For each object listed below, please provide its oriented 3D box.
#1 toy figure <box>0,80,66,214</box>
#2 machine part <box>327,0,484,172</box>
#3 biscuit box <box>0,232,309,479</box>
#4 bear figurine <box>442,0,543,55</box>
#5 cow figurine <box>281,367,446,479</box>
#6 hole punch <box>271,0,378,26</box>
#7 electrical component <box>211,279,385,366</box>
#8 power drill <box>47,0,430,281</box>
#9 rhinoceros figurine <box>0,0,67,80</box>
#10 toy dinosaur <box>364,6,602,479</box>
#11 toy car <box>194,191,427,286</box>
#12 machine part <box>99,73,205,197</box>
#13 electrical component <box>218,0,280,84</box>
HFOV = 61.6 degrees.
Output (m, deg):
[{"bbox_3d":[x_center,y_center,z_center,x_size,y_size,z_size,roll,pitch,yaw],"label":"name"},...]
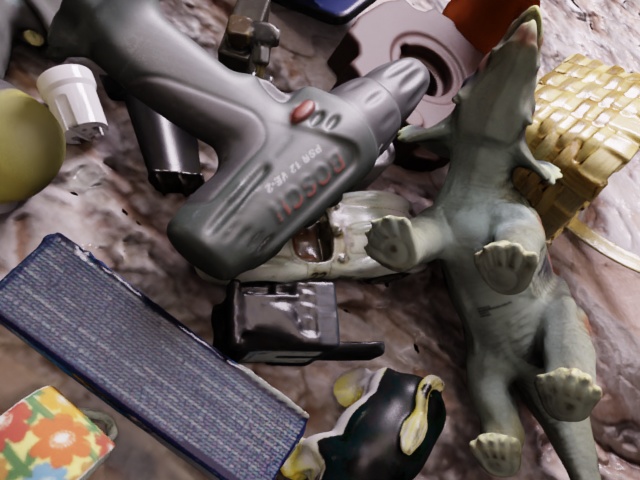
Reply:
[{"bbox_3d":[-0.252,-0.085,0.336,0.180,0.089,0.082,35,65,-9],"label":"toy figure"},{"bbox_3d":[0.097,-0.159,0.538,0.179,0.056,0.179,9,63,-20],"label":"machine part"},{"bbox_3d":[-0.109,0.082,0.343,0.202,0.059,0.063,39,60,-5],"label":"biscuit box"},{"bbox_3d":[0.212,-0.270,0.554,0.132,0.196,0.120,-34,82,-32],"label":"bear figurine"},{"bbox_3d":[0.018,0.154,0.345,0.068,0.098,0.167,49,58,-6],"label":"cow figurine"},{"bbox_3d":[0.002,-0.279,0.512,0.116,0.092,0.142,27,60,24],"label":"hole punch"},{"bbox_3d":[-0.014,0.062,0.384,0.119,0.075,0.048,2,67,-18],"label":"electrical component"},{"bbox_3d":[-0.048,-0.105,0.360,0.207,0.086,0.232,45,69,-21],"label":"power drill"},{"bbox_3d":[-0.214,-0.199,0.411,0.112,0.073,0.190,17,62,-17],"label":"rhinoceros figurine"},{"bbox_3d":[0.154,0.041,0.432,0.192,0.131,0.404,-42,117,-50],"label":"toy dinosaur"},{"bbox_3d":[-0.001,-0.001,0.427,0.202,0.056,0.073,-2,69,-23],"label":"toy car"},{"bbox_3d":[-0.126,-0.098,0.428,0.084,0.039,0.139,-9,70,-35],"label":"machine part"},{"bbox_3d":[-0.056,-0.155,0.447,0.045,0.102,0.078,20,71,-5],"label":"electrical component"}]
